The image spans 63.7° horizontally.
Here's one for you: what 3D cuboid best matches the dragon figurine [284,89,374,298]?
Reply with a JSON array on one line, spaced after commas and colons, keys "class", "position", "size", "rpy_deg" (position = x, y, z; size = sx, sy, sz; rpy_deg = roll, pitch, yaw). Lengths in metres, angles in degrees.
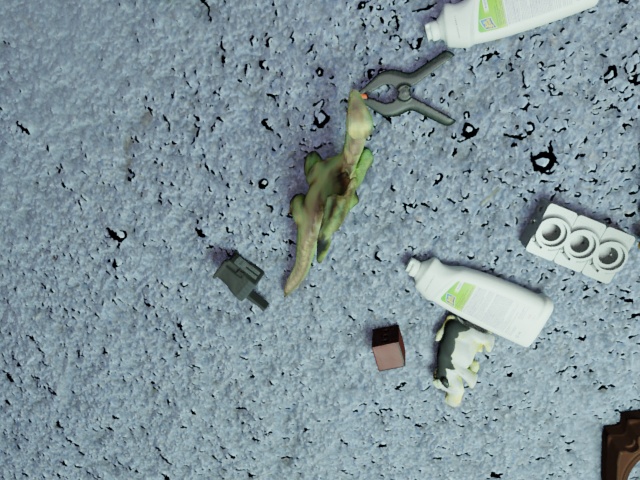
[{"class": "dragon figurine", "position": [0.003, -0.042, 0.843], "size": [0.122, 0.246, 0.405], "rpy_deg": [18, 105, -2]}]
